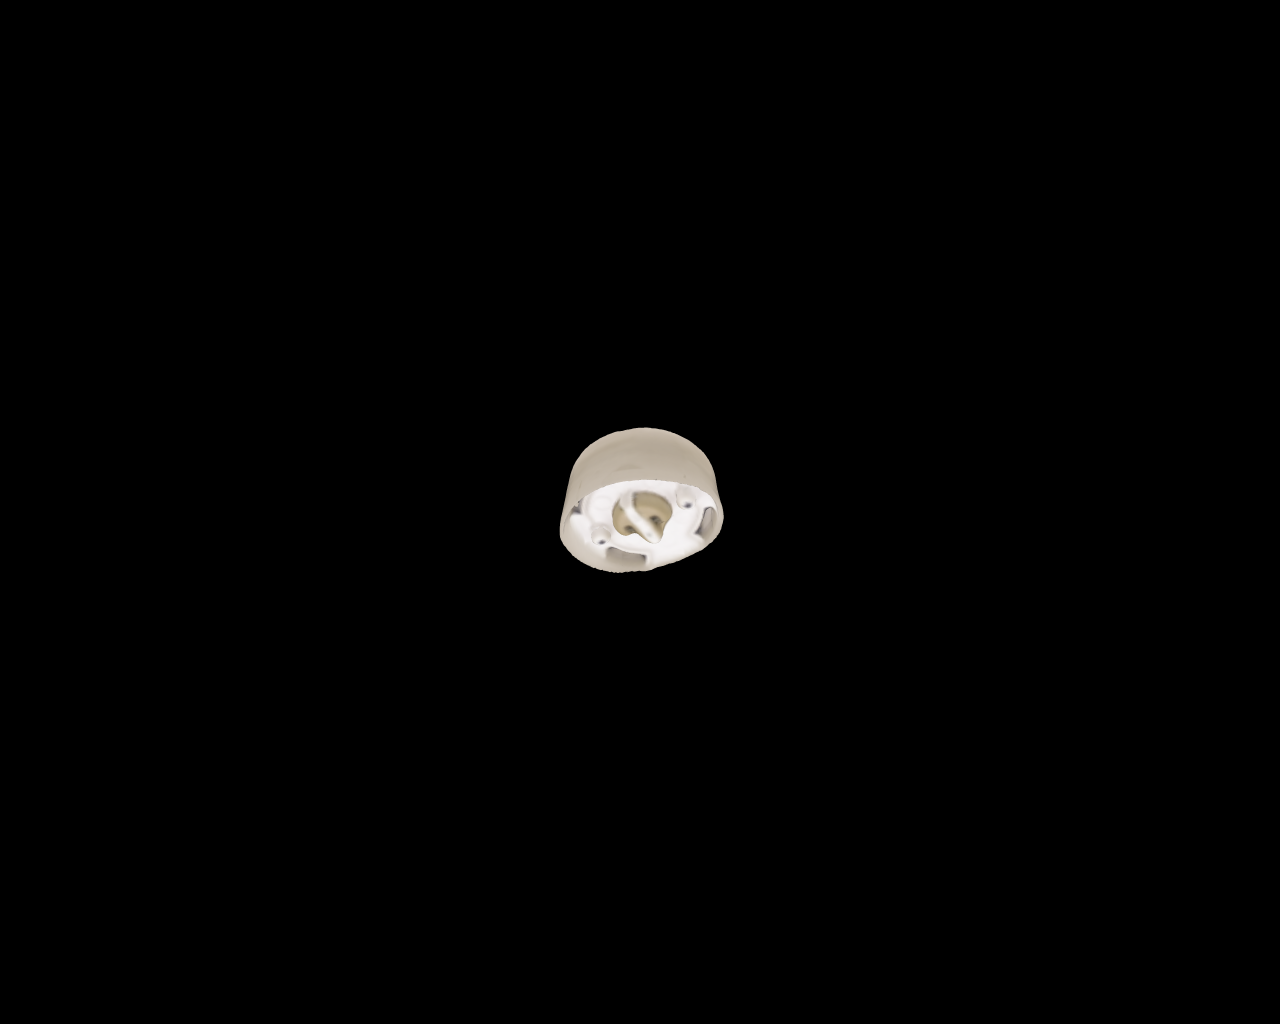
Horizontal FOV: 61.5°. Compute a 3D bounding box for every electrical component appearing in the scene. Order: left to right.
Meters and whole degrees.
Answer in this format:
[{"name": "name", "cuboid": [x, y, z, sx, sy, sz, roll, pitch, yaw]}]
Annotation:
[{"name": "electrical component", "cuboid": [0.001, -0.003, 0.650, 0.099, 0.099, 0.064, 0, 44, 0]}]
